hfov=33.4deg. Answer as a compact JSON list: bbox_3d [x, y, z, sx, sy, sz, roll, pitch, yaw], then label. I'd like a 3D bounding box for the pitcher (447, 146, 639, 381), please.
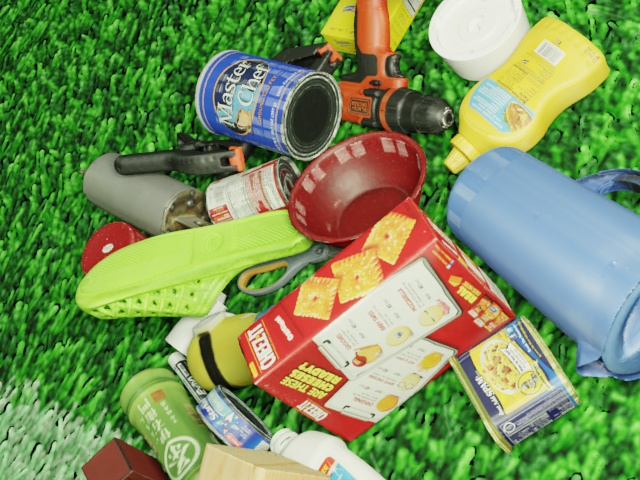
[{"bbox_3d":[0.237,0.003,0.985,0.243,0.149,0.145,43,131,44],"label":"pitcher"}]

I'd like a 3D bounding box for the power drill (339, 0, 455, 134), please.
[{"bbox_3d":[0.082,-0.213,1.187,0.185,0.057,0.188,16,106,47],"label":"power drill"}]

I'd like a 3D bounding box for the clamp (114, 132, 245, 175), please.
[{"bbox_3d":[-0.151,-0.105,1.292,0.172,0.039,0.120,5,30,30],"label":"clamp"}]

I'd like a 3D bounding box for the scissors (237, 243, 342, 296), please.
[{"bbox_3d":[-0.008,0.001,1.207,0.202,0.016,0.096,-25,53,17],"label":"scissors"}]

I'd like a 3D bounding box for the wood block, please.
[{"bbox_3d":[-0.072,0.303,0.982,0.090,0.090,0.206,10,84,48],"label":"wood block"}]

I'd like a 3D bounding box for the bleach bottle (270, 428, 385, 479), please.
[{"bbox_3d":[0.029,0.265,1.002,0.102,0.068,0.251,-53,47,0],"label":"bleach bottle"}]

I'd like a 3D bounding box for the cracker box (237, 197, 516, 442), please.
[{"bbox_3d":[0.054,0.081,1.015,0.214,0.164,0.072,-39,44,12],"label":"cracker box"}]

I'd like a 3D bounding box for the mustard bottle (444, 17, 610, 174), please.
[{"bbox_3d":[0.205,-0.142,1.128,0.191,0.058,0.096,-44,55,2],"label":"mustard bottle"}]

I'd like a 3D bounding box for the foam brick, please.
[{"bbox_3d":[-0.205,0.257,1.142,0.053,0.078,0.051,-43,48,1],"label":"foam brick"}]

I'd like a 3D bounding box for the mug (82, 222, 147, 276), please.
[{"bbox_3d":[-0.226,0.036,1.281,0.093,0.081,0.117,-46,49,0],"label":"mug"}]

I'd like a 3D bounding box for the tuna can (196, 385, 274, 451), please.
[{"bbox_3d":[-0.086,0.190,1.101,0.034,0.086,0.086,-46,49,-2],"label":"tuna can"}]

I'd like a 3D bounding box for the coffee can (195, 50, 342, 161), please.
[{"bbox_3d":[-0.060,-0.157,1.231,0.141,0.102,0.102,20,75,37],"label":"coffee can"}]

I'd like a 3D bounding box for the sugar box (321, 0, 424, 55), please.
[{"bbox_3d":[0.084,-0.308,1.310,0.093,0.048,0.176,19,76,38],"label":"sugar box"}]

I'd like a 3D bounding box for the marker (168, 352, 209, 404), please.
[{"bbox_3d":[-0.134,0.168,1.187,0.020,0.020,0.121,-45,49,1],"label":"marker"}]

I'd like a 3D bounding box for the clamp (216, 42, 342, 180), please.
[{"bbox_3d":[-0.064,-0.170,1.328,0.210,0.036,0.164,-26,54,22],"label":"clamp"}]

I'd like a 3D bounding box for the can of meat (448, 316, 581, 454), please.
[{"bbox_3d":[0.180,0.130,0.985,0.084,0.057,0.102,-35,48,8],"label":"can of meat"}]

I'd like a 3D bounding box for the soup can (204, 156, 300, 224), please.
[{"bbox_3d":[-0.075,-0.051,1.246,0.102,0.068,0.068,-18,55,23],"label":"soup can"}]

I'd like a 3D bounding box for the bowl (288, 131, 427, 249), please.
[{"bbox_3d":[0.049,-0.043,1.159,0.162,0.055,0.162,-18,43,17],"label":"bowl"}]
